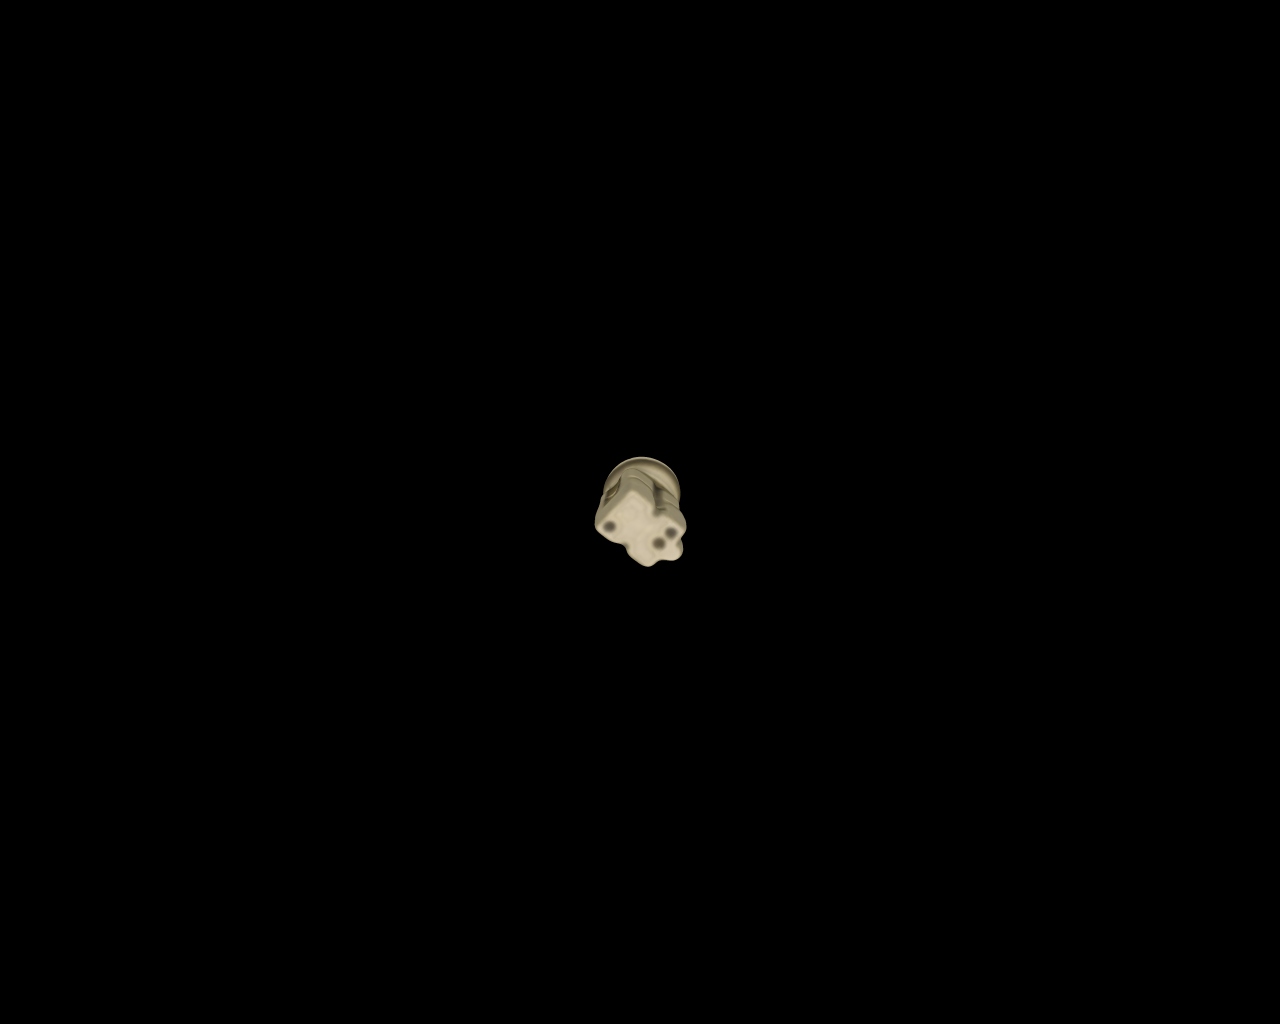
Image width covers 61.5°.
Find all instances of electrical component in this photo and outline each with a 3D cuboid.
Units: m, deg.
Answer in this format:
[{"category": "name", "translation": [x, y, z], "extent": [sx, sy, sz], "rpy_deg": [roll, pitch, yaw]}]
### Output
[{"category": "electrical component", "translation": [0.001, -0.003, 0.650], "extent": [0.066, 0.048, 0.055], "rpy_deg": [38, 22, -18]}]
